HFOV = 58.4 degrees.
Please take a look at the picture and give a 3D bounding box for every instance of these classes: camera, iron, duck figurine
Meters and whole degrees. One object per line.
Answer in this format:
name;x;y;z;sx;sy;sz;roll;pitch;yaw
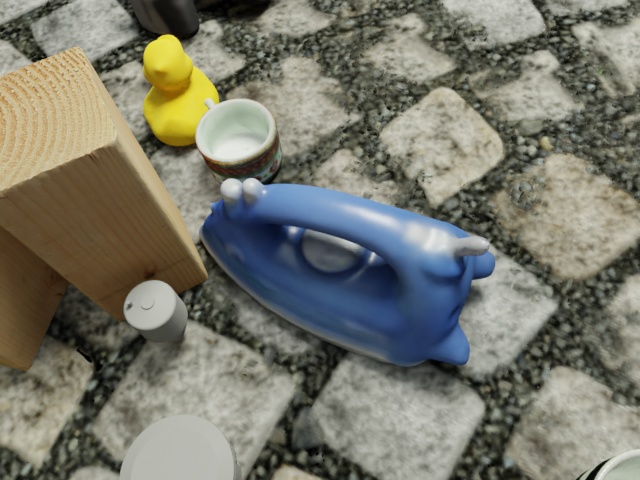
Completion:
camera;-0.128;-0.304;0.631;0.136;0.101;0.143;20;66;14
iron;0.004;0.002;0.441;0.257;0.141;0.119;17;65;13
duck figurine;-0.145;-0.153;0.563;0.077;0.086;0.104;-8;62;0
